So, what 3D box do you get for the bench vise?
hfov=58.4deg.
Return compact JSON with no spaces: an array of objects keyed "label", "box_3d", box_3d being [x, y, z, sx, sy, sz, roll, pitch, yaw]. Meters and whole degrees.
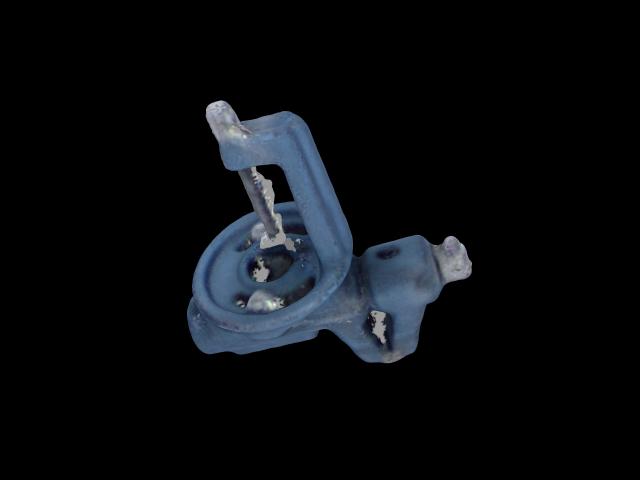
[{"label":"bench vise","box_3d":[0.000,-0.006,0.408,0.208,0.220,0.121,-15,45,-15]}]
